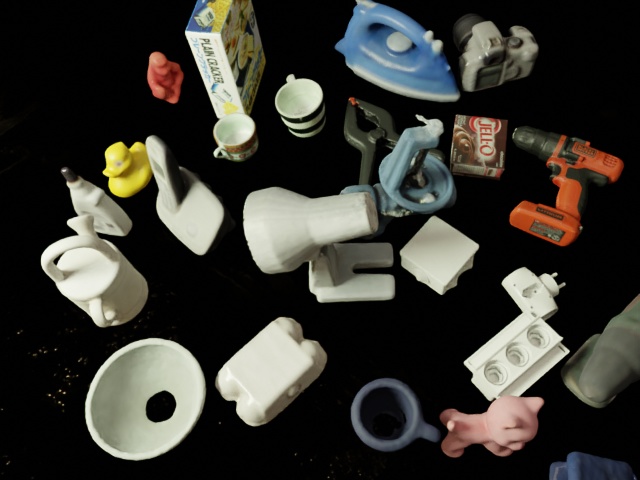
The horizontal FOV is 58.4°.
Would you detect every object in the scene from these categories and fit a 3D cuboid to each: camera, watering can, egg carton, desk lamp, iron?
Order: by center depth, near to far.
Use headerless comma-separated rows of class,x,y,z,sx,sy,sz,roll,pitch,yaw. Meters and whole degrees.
egg carton,-0.069,0.188,0.823,0.150,0.069,0.107,-42,66,-16
desk lamp,0.008,0.003,0.833,0.203,0.214,0.118,-3,62,4
watering can,-0.343,0.043,0.857,0.101,0.194,0.172,-39,65,-14
iron,0.153,-0.360,1.055,0.257,0.141,0.119,32,69,20
camera,0.314,-0.367,1.065,0.143,0.101,0.136,-15,61,-2

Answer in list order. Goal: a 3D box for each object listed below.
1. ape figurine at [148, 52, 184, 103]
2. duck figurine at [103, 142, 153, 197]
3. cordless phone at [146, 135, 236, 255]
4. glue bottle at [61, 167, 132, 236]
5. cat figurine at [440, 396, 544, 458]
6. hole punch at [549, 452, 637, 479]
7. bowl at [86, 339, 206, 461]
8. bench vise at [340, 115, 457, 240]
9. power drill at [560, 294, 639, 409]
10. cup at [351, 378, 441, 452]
ape figurine,-0.304,-0.322,1.107,0.076,0.092,0.078,39,72,23
duck figurine,-0.345,-0.139,1.017,0.077,0.086,0.105,19,65,15
cordless phone,-0.216,-0.073,0.912,0.147,0.185,0.094,39,72,23
glue bottle,-0.372,-0.065,0.930,0.078,0.173,0.037,11,63,12
cat figurine,0.223,0.239,0.740,0.127,0.118,0.067,-5,61,3
hole punch,0.342,0.319,0.701,0.101,0.091,0.108,3,62,8
bowl,-0.236,0.230,0.815,0.167,0.075,0.167,-2,62,5
bench vise,0.118,-0.083,0.865,0.207,0.220,0.121,-32,63,-11
power drill,0.382,0.141,0.725,0.230,0.209,0.075,-41,65,-15
cup,0.101,0.245,0.762,0.117,0.095,0.092,19,65,15
